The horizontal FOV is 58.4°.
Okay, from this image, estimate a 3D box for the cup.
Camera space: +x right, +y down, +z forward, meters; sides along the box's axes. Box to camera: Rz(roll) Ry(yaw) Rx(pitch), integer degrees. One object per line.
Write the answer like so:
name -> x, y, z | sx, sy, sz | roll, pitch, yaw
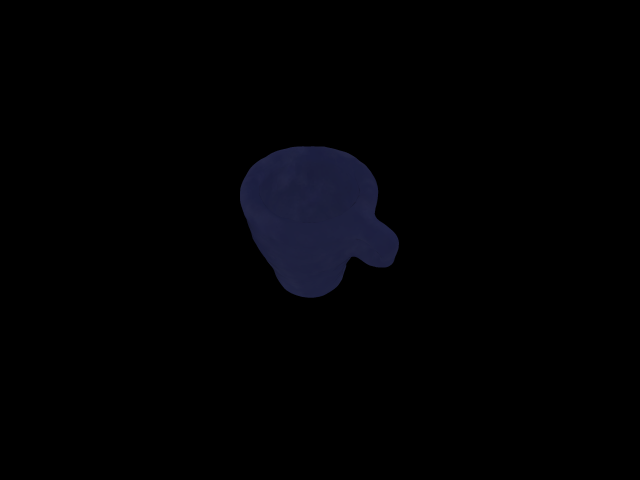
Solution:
cup -> 0.004, 0.001, 0.400 | 0.117, 0.095, 0.092 | 32, 54, 27
